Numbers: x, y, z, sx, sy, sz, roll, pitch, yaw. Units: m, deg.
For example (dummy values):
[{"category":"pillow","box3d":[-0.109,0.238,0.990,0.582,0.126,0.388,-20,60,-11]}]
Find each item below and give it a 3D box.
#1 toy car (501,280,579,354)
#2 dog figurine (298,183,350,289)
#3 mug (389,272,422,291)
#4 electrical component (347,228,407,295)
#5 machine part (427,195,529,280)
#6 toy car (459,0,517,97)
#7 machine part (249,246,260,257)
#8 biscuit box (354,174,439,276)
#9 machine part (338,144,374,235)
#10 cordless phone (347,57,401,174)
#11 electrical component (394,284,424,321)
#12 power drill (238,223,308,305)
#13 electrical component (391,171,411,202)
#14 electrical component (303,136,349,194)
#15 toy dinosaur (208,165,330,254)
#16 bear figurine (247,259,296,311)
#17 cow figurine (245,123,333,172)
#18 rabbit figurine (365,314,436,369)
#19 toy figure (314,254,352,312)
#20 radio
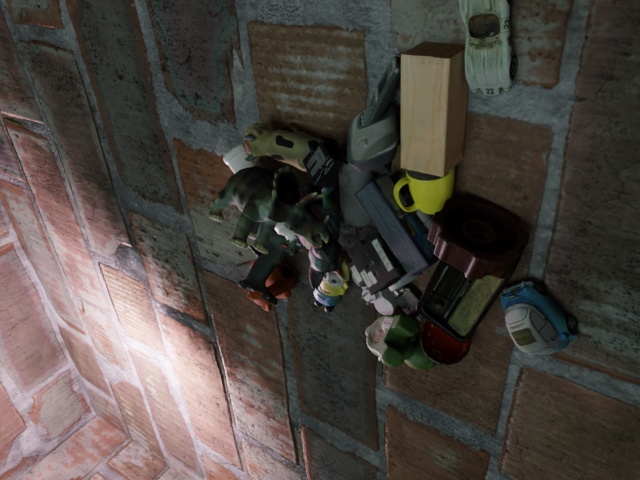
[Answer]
[{"category":"toy car","box3d":[0.414,0.163,1.039,0.161,0.103,0.109,53,137,-6]},{"category":"dog figurine","box3d":[-0.002,-0.004,1.185,0.191,0.108,0.219,126,133,-75]},{"category":"mug","box3d":[0.170,0.045,1.180,0.107,0.081,0.109,56,143,5]},{"category":"electrical component","box3d":[0.121,0.047,1.137,0.134,0.058,0.115,-41,71,48]},{"category":"machine part","box3d":[0.286,-0.006,0.979,0.179,0.179,0.056,31,138,20]},{"category":"toy car","box3d":[0.264,-0.325,0.845,0.074,0.056,0.201,8,124,37]},{"category":"machine part","box3d":[-0.127,0.004,1.429,0.139,0.039,0.084,-31,102,37]},{"category":"biscuit box","box3d":[0.156,-0.029,1.065,0.063,0.059,0.202,-36,85,46]},{"category":"machine part","box3d":[0.078,-0.116,1.140,0.079,0.079,0.242,19,130,30]},{"category":"cordless phone","box3d":[0.116,-0.224,0.977,0.089,0.147,0.184,12,141,-9]},{"category":"electrical component","box3d":[0.208,0.139,1.239,0.102,0.045,0.078,53,137,-4]},{"category":"power drill","box3d":[-0.100,0.053,1.336,0.232,0.086,0.207,24,91,17]},{"category":"electrical component","box3d":[0.166,-0.107,1.115,0.094,0.021,0.063,-27,100,47]},{"category":"electrical component","box3d":[0.001,-0.144,1.093,0.119,0.047,0.075,-48,51,37]},{"category":"toy dinosaur","box3d":[-0.138,-0.091,1.151,0.405,0.131,0.192,37,98,49]},{"category":"bear figurine","box3d":[-0.155,0.129,1.488,0.196,0.132,0.120,-36,72,44]},{"category":"cow figurine","box3d":[-0.081,-0.203,1.178,0.195,0.127,0.085,25,129,22]},{"category":"rabbit figurine","box3d":[0.196,0.264,1.284,0.170,0.121,0.159,32,156,-21]},{"category":"toy figure","box3d":[0.029,0.104,1.343,0.082,0.089,0.180,11,142,0]},{"category":"radio","box3d":[0.296,0.089,1.094,0.131,0.073,0.229,33,129,17]}]
